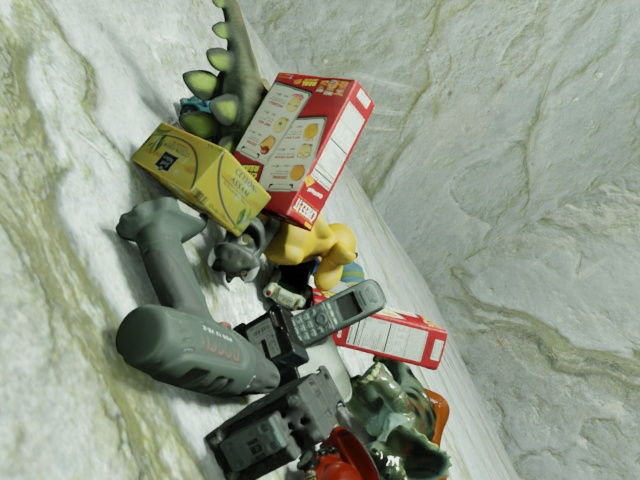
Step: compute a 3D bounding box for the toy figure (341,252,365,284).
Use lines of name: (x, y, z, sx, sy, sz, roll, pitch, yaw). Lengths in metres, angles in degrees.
toy figure: (0.062, 0.113, 1.173, 0.082, 0.089, 0.180, 130, -46, -57)

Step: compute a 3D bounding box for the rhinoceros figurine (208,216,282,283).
rhinoceros figurine: (-0.109, 0.005, 0.747, 0.073, 0.112, 0.190, 28, 1, -6)

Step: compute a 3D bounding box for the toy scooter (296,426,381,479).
toy scooter: (0.025, 0.287, 0.651, 0.183, 0.075, 0.135, 34, 25, -53)

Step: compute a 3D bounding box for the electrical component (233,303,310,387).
electrical component: (-0.056, 0.149, 0.676, 0.047, 0.075, 0.119, 44, 22, -53)

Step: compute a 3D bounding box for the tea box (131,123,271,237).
tea box: (-0.152, -0.079, 0.674, 0.170, 0.068, 0.098, 29, -13, 43)

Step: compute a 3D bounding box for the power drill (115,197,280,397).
power drill: (-0.134, 0.068, 0.575, 0.232, 0.086, 0.207, 33, 35, -63)

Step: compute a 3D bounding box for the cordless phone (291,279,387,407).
cordless phone: (0.022, 0.146, 0.731, 0.147, 0.184, 0.088, 65, 9, 28)

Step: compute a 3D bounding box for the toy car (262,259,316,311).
toy car: (-0.051, 0.064, 0.910, 0.073, 0.056, 0.202, 29, 19, -7)

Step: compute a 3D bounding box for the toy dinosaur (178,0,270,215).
toy dinosaur: (-0.125, -0.207, 0.867, 0.198, 0.105, 0.470, -27, 117, -49)

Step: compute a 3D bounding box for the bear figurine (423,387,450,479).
bear figurine: (0.185, 0.389, 1.036, 0.120, 0.132, 0.196, 96, 13, -49)

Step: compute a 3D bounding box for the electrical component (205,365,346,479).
electrical component: (-0.043, 0.185, 0.539, 0.058, 0.115, 0.134, 59, 10, 8)

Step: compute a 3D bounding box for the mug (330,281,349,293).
mug: (0.047, 0.128, 1.018, 0.107, 0.080, 0.109, 37, 28, 11)

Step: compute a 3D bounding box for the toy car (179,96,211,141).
toy car: (-0.176, -0.207, 0.979, 0.161, 0.103, 0.109, 58, 13, 4)

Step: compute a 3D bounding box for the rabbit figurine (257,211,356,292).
rabbit figurine: (-0.002, -0.003, 0.877, 0.173, 0.122, 0.163, 14, 28, -42)

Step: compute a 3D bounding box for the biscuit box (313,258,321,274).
biscuit box: (-0.032, 0.038, 1.066, 0.202, 0.059, 0.063, 49, 15, -38)

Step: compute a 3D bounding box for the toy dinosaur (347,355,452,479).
toy dinosaur: (0.132, 0.287, 0.890, 0.192, 0.131, 0.404, 49, 15, 10)
